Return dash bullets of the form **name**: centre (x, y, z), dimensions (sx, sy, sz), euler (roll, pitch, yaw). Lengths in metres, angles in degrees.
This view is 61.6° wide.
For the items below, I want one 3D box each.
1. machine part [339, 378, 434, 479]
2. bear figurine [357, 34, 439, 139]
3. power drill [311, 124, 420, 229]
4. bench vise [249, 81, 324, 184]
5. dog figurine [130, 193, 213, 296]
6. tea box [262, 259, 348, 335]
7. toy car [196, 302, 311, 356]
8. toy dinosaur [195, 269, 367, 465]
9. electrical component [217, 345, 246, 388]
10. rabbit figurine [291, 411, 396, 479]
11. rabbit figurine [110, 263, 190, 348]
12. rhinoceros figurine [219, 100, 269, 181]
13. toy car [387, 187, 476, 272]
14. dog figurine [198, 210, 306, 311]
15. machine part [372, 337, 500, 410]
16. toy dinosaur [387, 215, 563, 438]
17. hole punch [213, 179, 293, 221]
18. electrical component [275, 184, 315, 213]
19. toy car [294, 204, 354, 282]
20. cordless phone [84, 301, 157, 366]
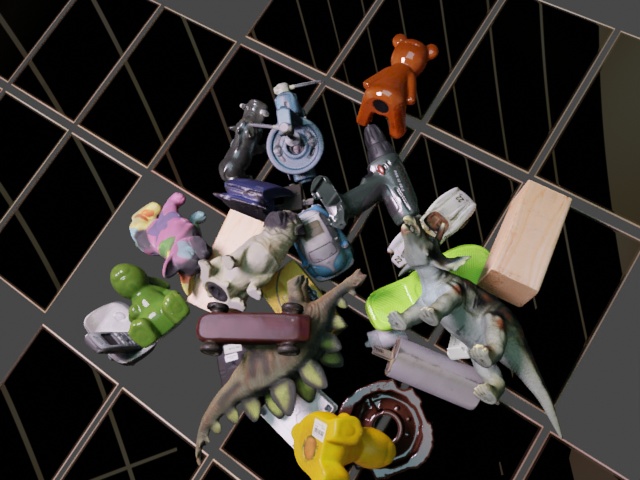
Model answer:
- **machine part**: centre (0.123, 0.347, 0.997), dimensions (0.179, 0.056, 0.179), euler (-3, 75, 12)
- **bear figurine**: centre (0.168, -0.338, 1.159), dimensions (0.120, 0.131, 0.196), euler (23, 62, 14)
- **power drill**: centre (0.086, -0.118, 1.090), dimensions (0.207, 0.086, 0.232), euler (-21, 76, -33)
- **bench vise**: centre (-0.057, -0.231, 1.103), dimensions (0.129, 0.240, 0.223), euler (-2, 91, 6)
- **dog figurine**: centre (-0.306, 0.018, 1.095), dimensions (0.192, 0.108, 0.219), euler (-22, 46, 12)
- **tea box**: centre (-0.034, 0.135, 1.077), dimensions (0.098, 0.068, 0.170), euler (-41, 71, -1)
- **toy car**: centre (-0.113, 0.153, 0.922), dimensions (0.202, 0.053, 0.089), euler (-1, 63, 9)
- **toy dinosaur**: centre (-0.086, 0.221, 0.985), dimensions (0.471, 0.105, 0.199), euler (-41, 74, 11)
- **electrical component**: centre (-0.143, 0.239, 1.075), dimensions (0.115, 0.058, 0.134), euler (-11, 73, 6)
- **rabbit figurine**: centre (0.044, 0.356, 0.915), dimensions (0.173, 0.162, 0.122), euler (14, 75, -29)
- **rabbit figurine**: centre (-0.349, 0.113, 1.098), dimensions (0.121, 0.159, 0.170), euler (-39, 91, -3)
- **rhinoceros figurine**: centre (-0.168, -0.214, 1.175), dimensions (0.073, 0.112, 0.190), euler (23, 88, 18)
- **toy car**: centre (0.224, -0.020, 1.076), dimensions (0.202, 0.056, 0.073), euler (-42, 72, -3)
- **dog figurine**: centre (-0.126, 0.031, 1.032), dimensions (0.172, 0.121, 0.190), euler (-12, 27, 41)
- **machine part**: centre (0.211, 0.244, 0.984), dimensions (0.243, 0.079, 0.079), euler (20, 80, 5)
- **toy dinosaur**: centre (0.263, 0.134, 0.915), dimensions (0.405, 0.131, 0.192), euler (43, 54, 9)
- **hole punch**: centre (-0.133, -0.091, 1.124), dimensions (0.142, 0.115, 0.092), euler (19, 77, 31)
- **electrical component**: centre (-0.057, -0.091, 1.165), dimensions (0.094, 0.021, 0.063), euler (-8, 73, 15)
- **toy car**: centre (-0.002, -0.003, 1.092), dimensions (0.109, 0.103, 0.161), euler (-26, 74, 2)
- **cordless phone**: centre (-0.429, 0.187, 1.077), dimensions (0.147, 0.184, 0.088), euler (40, 90, 17)
